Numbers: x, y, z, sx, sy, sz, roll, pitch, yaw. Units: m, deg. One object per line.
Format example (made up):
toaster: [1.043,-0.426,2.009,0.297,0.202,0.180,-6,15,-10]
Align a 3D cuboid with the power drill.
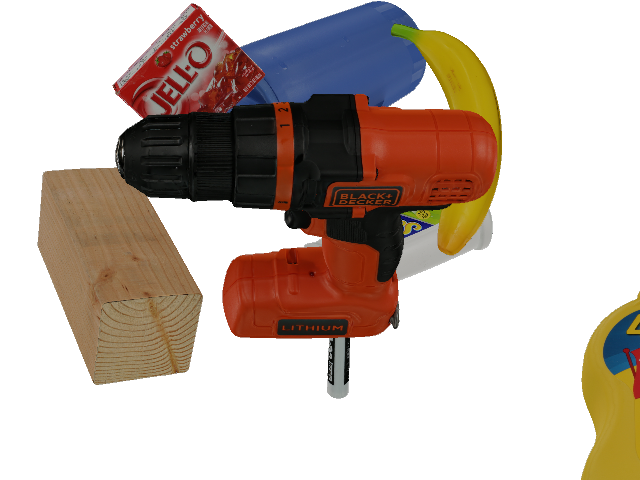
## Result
power drill: [-0.013,-0.007,0.575,0.184,0.057,0.188,1,-28,-7]

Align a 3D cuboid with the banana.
banana: [0.108,-0.086,0.835,0.070,0.198,0.037,-15,-19,13]

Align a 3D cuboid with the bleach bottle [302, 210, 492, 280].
bleach bottle: [0.065,0.013,1.189,0.250,0.068,0.103,-26,42,-24]

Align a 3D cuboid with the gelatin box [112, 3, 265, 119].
gelatin box: [-0.098,-0.119,0.796,0.073,0.089,0.030,43,2,-26]

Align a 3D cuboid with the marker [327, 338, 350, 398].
marker: [0.016,0.083,0.895,0.020,0.121,0.020,1,36,-1]

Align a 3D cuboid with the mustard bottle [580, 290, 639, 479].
mustard bottle: [0.180,0.081,0.535,0.096,0.058,0.191,6,40,11]

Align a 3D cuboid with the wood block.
wood block: [-0.189,0.025,0.976,0.090,0.091,0.206,-5,37,-28]

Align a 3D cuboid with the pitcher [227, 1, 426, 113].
pitcher: [0.004,-0.153,1.089,0.145,0.149,0.242,16,35,41]
